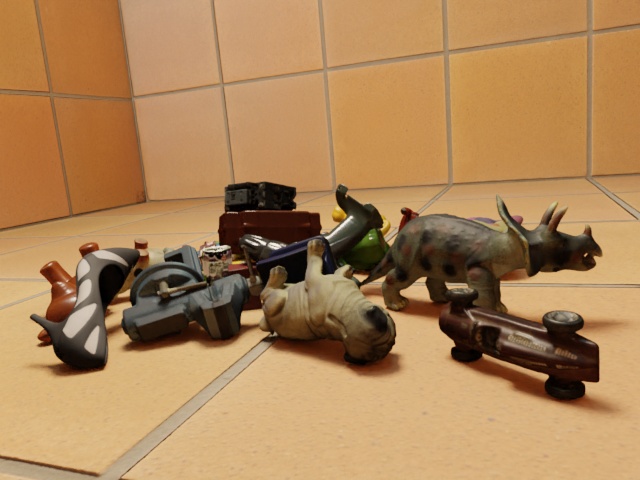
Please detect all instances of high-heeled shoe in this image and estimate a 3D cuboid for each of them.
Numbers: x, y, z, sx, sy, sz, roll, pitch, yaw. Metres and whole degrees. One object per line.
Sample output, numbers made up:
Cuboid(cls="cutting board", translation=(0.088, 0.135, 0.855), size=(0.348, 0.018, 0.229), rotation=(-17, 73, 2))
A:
Cuboid(cls="high-heeled shoe", translation=(-0.320, 0.094, 0.830), size=(0.145, 0.086, 0.249), rotation=(22, 37, 14))

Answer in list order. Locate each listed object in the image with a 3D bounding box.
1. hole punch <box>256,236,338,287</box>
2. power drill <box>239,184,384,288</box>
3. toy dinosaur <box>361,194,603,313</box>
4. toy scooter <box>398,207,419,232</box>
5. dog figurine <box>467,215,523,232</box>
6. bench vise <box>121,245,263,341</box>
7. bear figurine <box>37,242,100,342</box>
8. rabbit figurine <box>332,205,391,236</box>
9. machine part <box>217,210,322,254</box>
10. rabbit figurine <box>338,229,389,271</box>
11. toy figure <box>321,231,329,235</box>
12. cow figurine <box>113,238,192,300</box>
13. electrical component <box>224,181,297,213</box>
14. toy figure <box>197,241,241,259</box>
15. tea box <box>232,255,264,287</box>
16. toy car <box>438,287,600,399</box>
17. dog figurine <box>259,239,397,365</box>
Cuboid(cls="hole punch", translation=(-0.030, 0.061, 0.858), size=(0.142, 0.115, 0.092), rotation=(-19, 0, 10))
Cuboid(cls="power drill", translation=(-0.002, -0.003, 0.959), size=(0.232, 0.086, 0.207), rotation=(34, 64, 19))
Cuboid(cls="toy dinosaur", translation=(0.196, 0.021, 0.828), size=(0.405, 0.192, 0.131), rotation=(6, 12, 42))
Cuboid(cls="toy scooter", translation=(0.216, -0.007, 1.135), size=(0.184, 0.135, 0.075), rotation=(-9, 9, -28))
Cuboid(cls="dog figurine", translation=(0.368, 0.002, 1.101), size=(0.219, 0.108, 0.192), rotation=(-9, 9, -34))
Cuboid(cls="bench vise", translation=(-0.213, 0.070, 0.881), size=(0.224, 0.128, 0.241), rotation=(-27, 35, -5))
Cuboid(cls="bear figurine", translation=(-0.436, 0.091, 0.941), size=(0.120, 0.131, 0.196), rotation=(-28, 9, -2))
Cuboid(cls="rabbit figurine", translation=(0.098, -0.007, 1.346), size=(0.163, 0.121, 0.173), rotation=(8, 28, 19))
Cuboid(cls="machine part", translation=(-0.109, -0.012, 1.129), size=(0.201, 0.087, 0.201), rotation=(0, -4, -16))
Cuboid(cls="rabbit figurine", translation=(0.056, 0.032, 1.155), size=(0.170, 0.121, 0.159), rotation=(-21, 12, 16))
Cuboid(cls="toy figure", translation=(0.005, 0.008, 1.377), size=(0.064, 0.057, 0.154), rotation=(34, 10, 3))
Cuboid(cls="cow figurine", translation=(-0.365, 0.066, 1.101), size=(0.195, 0.127, 0.086), rotation=(7, 26, -27))
Cuboid(cls="electrical component", translation=(-0.130, -0.084, 1.102), size=(0.115, 0.058, 0.134), rotation=(-5, -4, 36))
Cuboid(cls="toy figure", translation=(-0.209, 0.037, 1.258), size=(0.180, 0.082, 0.089), rotation=(-8, 11, -1))
Cuboid(cls="tea box", translation=(-0.095, 0.069, 1.053), size=(0.170, 0.068, 0.098), rotation=(-1, 10, 17))
Cuboid(cls="toy car", translation=(0.211, 0.111, 0.602), size=(0.053, 0.089, 0.202), rotation=(-9, 12, -30))
Cuboid(cls="dog figurine", translation=(0.002, 0.115, 0.727), size=(0.121, 0.172, 0.191), rotation=(29, 19, -33))
